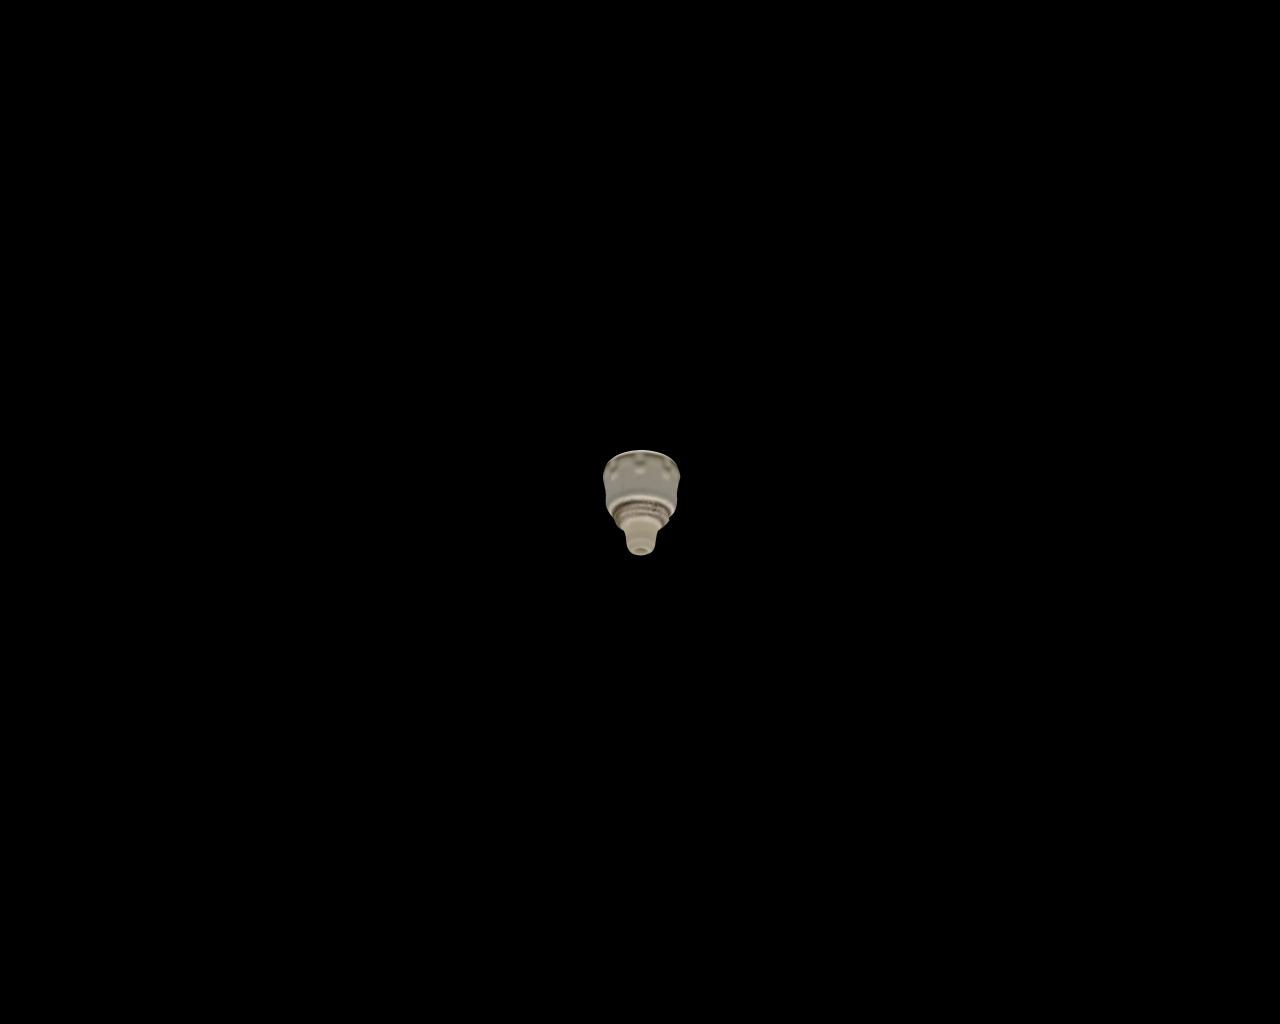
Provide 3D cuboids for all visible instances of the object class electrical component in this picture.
[{"bbox_3d":[0.001,-0.003,0.650,0.048,0.062,0.048,0,-28,0],"label":"electrical component"}]
